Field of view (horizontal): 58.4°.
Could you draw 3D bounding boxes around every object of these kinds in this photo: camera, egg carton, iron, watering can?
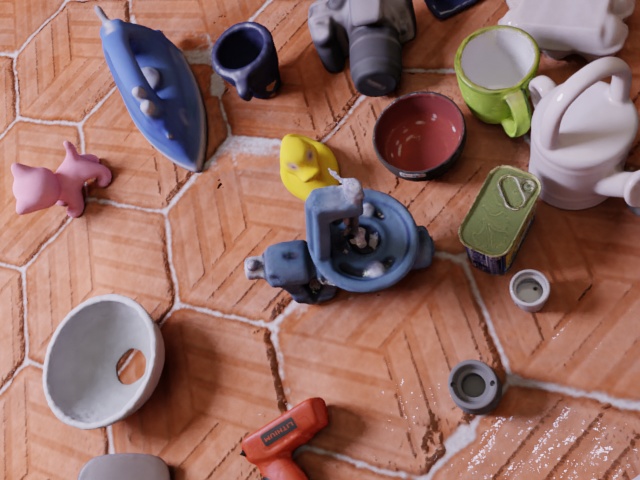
[{"bbox_3d":[0.055,-0.267,0.767,0.143,0.101,0.137,-7,69,17],"label":"camera"},{"bbox_3d":[0.300,-0.274,0.703,0.150,0.069,0.107,14,76,23],"label":"egg carton"},{"bbox_3d":[-0.251,-0.224,0.833,0.118,0.142,0.258,-32,64,5],"label":"iron"},{"bbox_3d":[0.272,-0.108,0.580,0.172,0.194,0.101,36,85,27],"label":"watering can"}]

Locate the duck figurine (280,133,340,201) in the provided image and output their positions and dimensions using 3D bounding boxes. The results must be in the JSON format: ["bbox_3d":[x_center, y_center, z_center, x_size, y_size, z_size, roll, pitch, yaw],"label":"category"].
[{"bbox_3d":[-0.024,-0.104,0.742,0.077,0.086,0.104,-33,63,5],"label":"duck figurine"}]

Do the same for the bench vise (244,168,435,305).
[{"bbox_3d":[0.010,0.012,0.612,0.207,0.220,0.121,-30,64,6],"label":"bench vise"}]

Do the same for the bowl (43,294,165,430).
[{"bbox_3d":[-0.262,0.157,0.733,0.167,0.075,0.167,-6,69,17],"label":"bowl"}]

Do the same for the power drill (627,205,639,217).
[{"bbox_3d":[0.354,-0.091,0.538,0.075,0.209,0.230,26,81,26],"label":"power drill"}]

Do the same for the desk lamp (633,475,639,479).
[{"bbox_3d":[0.330,0.196,0.436,0.203,0.214,0.117,-37,63,3],"label":"desk lamp"}]

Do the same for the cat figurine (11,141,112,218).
[{"bbox_3d":[-0.393,-0.089,0.846,0.067,0.118,0.128,36,85,27],"label":"cat figurine"}]

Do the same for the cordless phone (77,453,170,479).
[{"bbox_3d":[-0.243,0.306,0.609,0.094,0.185,0.147,-11,67,15],"label":"cordless phone"}]

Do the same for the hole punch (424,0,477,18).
[{"bbox_3d":[0.174,-0.375,0.772,0.108,0.091,0.101,-28,64,7],"label":"hole punch"}]

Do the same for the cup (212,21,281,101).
[{"bbox_3d":[-0.093,-0.233,0.808,0.091,0.095,0.118,-11,67,15],"label":"cup"}]
